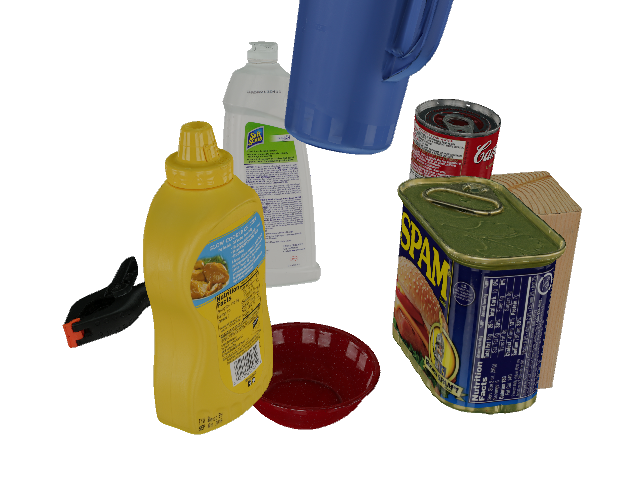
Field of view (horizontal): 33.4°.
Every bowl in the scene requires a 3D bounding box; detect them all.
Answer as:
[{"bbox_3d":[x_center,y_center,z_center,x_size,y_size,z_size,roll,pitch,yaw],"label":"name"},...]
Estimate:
[{"bbox_3d":[-0.018,0.153,1.148,0.162,0.055,0.162,3,29,-2],"label":"bowl"}]

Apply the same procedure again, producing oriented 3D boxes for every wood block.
[{"bbox_3d":[0.189,0.044,1.070,0.090,0.206,0.090,-5,30,-11],"label":"wood block"}]

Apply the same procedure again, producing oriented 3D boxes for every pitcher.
[{"bbox_3d":[0.044,-0.206,1.004,0.145,0.243,0.149,11,17,1],"label":"pitcher"}]

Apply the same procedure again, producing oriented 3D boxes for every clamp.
[{"bbox_3d":[-0.207,0.064,1.170,0.120,0.039,0.171,-5,26,30],"label":"clamp"}]

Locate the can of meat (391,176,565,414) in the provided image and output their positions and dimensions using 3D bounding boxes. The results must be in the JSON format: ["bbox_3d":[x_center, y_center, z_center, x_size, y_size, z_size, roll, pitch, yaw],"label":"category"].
[{"bbox_3d":[0.072,0.025,0.524,0.057,0.084,0.102,-4,24,-14],"label":"can of meat"}]

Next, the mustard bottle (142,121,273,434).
[{"bbox_3d":[-0.070,0.019,0.668,0.058,0.192,0.096,14,30,29],"label":"mustard bottle"}]

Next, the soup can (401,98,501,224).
[{"bbox_3d":[0.104,-0.054,0.863,0.068,0.102,0.068,4,29,-3],"label":"soup can"}]

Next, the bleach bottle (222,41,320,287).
[{"bbox_3d":[-0.051,-0.080,1.114,0.102,0.251,0.068,-6,16,-22],"label":"bleach bottle"}]
